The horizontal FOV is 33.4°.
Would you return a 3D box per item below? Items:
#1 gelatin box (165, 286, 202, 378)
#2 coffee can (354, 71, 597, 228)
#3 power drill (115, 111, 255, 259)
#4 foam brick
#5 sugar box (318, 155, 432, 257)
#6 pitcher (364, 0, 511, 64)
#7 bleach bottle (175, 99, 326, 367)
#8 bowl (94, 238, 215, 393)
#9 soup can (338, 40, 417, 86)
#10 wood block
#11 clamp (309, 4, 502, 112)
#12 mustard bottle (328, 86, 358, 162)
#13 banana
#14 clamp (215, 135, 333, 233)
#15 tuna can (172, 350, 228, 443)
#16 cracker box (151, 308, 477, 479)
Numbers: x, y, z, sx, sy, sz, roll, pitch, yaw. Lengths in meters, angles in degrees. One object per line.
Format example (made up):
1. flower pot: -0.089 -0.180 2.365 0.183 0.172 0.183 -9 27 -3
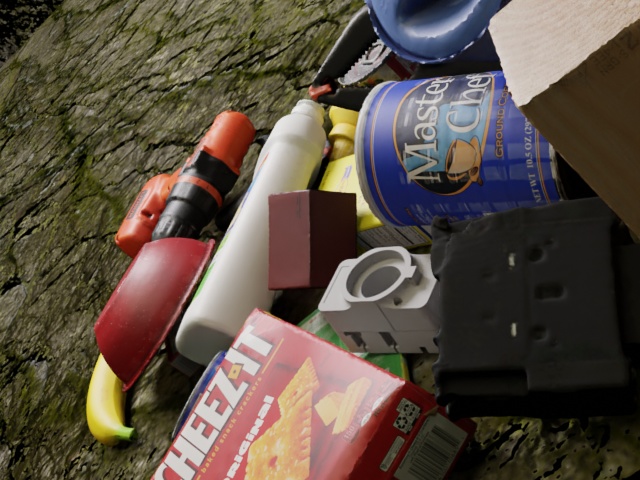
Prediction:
1. gelatin box: -0.106 0.074 0.994 0.089 0.030 0.073 -47 26 7
2. coffee can: 0.108 -0.060 0.709 0.141 0.102 0.102 -1 52 34
3. power drill: -0.151 -0.035 1.133 0.188 0.057 0.184 -28 29 54
4. foam brick: -0.006 0.001 0.838 0.053 0.051 0.078 -4 84 48
5. sugar box: 0.063 -0.037 0.862 0.177 0.048 0.093 -18 43 49
6. pitcher: 0.160 -0.175 0.672 0.149 0.242 0.145 53 132 35
7. bleach bottle: -0.048 -0.013 0.936 0.103 0.068 0.250 122 170 -62
8. bowl: -0.159 0.055 0.971 0.162 0.055 0.162 -56 10 14
9. soup can: 0.074 -0.125 0.895 0.069 0.102 0.068 -36 30 25
10. wood block: 0.184 -0.046 0.516 0.090 0.206 0.091 -37 29 23
11. clamp: 0.087 -0.161 0.809 0.210 0.164 0.036 -14 6 16
12. mustard bottle: 0.059 -0.145 0.992 0.096 0.058 0.191 -6 50 56
13. banana: -0.193 0.134 1.048 0.070 0.037 0.198 -18 38 13
14. clamp: -0.032 -0.074 1.061 0.172 0.039 0.120 -17 48 43
15. tuna can: -0.082 0.130 0.837 0.086 0.034 0.086 -61 -5 -10
16. cracker box: -0.019 0.146 0.697 0.164 0.072 0.214 -58 28 -8
